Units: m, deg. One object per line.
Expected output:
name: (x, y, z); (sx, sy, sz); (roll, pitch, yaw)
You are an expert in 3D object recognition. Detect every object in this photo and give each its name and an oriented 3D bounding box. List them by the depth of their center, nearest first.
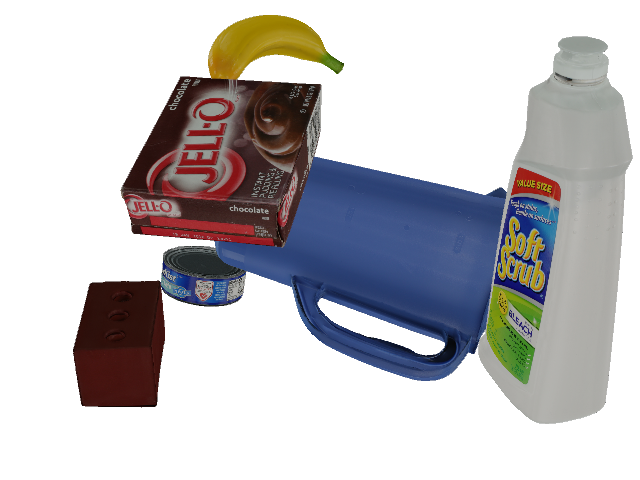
pudding box: (-0.052, -0.048, 0.612); (0.090, 0.039, 0.113); (6, 41, 11)
bleach bottle: (0.151, -0.009, 0.682); (0.068, 0.251, 0.103); (-10, 32, -14)
foam brick: (-0.137, 0.071, 0.739); (0.053, 0.051, 0.078); (-1, 33, -3)
pitcher: (0.035, 0.009, 0.898); (0.243, 0.145, 0.149); (16, 19, 11)
banana: (-0.049, -0.178, 0.979); (0.070, 0.037, 0.197); (41, 32, 20)
tuna can: (-0.118, 0.035, 1.076); (0.086, 0.034, 0.086); (8, 18, -3)
